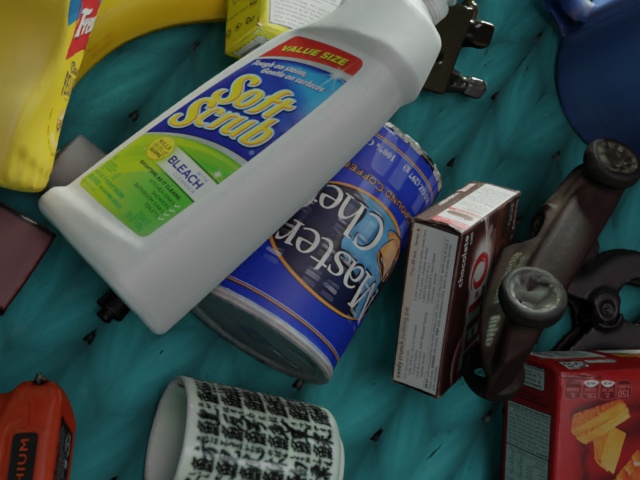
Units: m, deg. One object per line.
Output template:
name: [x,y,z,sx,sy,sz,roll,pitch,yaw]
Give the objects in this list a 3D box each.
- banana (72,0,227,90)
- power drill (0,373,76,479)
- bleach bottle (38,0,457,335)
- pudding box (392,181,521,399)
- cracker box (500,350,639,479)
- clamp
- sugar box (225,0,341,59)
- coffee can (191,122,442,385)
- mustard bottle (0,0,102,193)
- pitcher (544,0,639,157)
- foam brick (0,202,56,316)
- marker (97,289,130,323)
banana: [-0.108,-0.130,0.658,0.197,0.037,0.069,-33,117,-19]
power drill: [-0.223,0.133,0.526,0.187,0.057,0.184,4,66,-3]
bleach bottle: [-0.028,-0.066,0.590,0.250,0.103,0.068,-43,142,-10]
pudding box: [0.084,0.029,0.660,0.089,0.039,0.113,-31,130,-54]
cracker box: [0.203,0.180,0.694,0.164,0.072,0.214,1,93,-20]
clamp: [0.187,0.060,0.740,0.171,0.039,0.120,-2,90,-14]
sugar box: [-0.009,-0.189,0.673,0.093,0.048,0.176,15,65,-36]
coffee can: [-0.004,0.001,0.641,0.102,0.103,0.140,36,72,-13]
mustard bottle: [-0.146,-0.123,0.568,0.058,0.096,0.191,18,91,-5]
pitcher: [0.254,-0.135,0.680,0.149,0.243,0.145,-6,87,-15]
foam brick: [-0.197,0.002,0.597,0.078,0.053,0.051,31,73,-13]
marker: [-0.092,0.004,0.653,0.020,0.020,0.121,44,71,-10]
